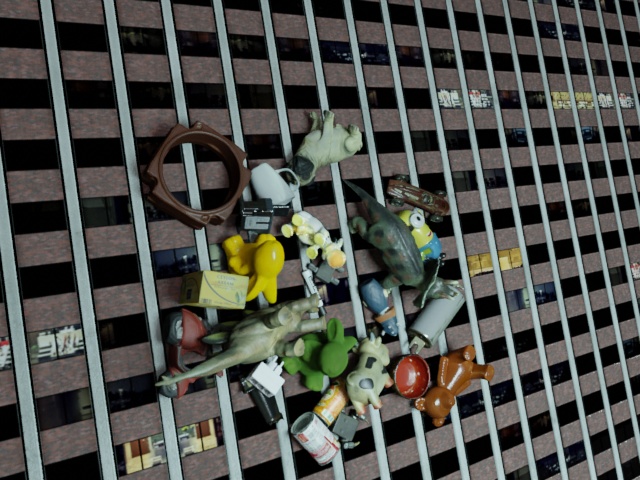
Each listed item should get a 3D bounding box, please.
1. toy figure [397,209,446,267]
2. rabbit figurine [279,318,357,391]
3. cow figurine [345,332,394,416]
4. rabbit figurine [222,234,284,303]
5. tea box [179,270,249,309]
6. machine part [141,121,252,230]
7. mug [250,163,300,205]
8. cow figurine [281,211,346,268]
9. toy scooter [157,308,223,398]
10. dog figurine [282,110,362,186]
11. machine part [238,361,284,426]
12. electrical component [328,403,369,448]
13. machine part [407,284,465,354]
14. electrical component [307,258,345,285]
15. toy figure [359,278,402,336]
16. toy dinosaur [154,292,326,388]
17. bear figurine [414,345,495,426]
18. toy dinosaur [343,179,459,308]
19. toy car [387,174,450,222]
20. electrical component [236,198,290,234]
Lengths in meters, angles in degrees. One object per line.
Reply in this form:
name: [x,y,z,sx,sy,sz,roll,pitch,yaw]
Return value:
toy figure: [0.264,-0.001,1.431,0.089,0.082,0.180,-33,110,9]
rabbit figurine: [0.016,0.264,1.212,0.159,0.170,0.121,-46,105,-24]
cow figurine: [0.115,0.307,1.282,0.127,0.085,0.195,60,31,-7]
rabbit figurine: [-0.136,0.054,1.162,0.122,0.173,0.162,10,74,-30]
tea box: [-0.222,0.105,1.110,0.098,0.170,0.068,12,79,-27]
machine part: [-0.266,-0.140,1.171,0.201,0.087,0.201,34,68,-21]
mug: [-0.109,-0.130,1.249,0.109,0.081,0.107,-34,91,-1]
cow figurine: [-0.003,-0.002,1.277,0.167,0.068,0.098,41,24,2]
toy scooter: [-0.263,0.237,1.125,0.135,0.075,0.183,8,81,-29]
dog figurine: [0.011,-0.202,1.330,0.172,0.121,0.190,24,87,-20]
machine part: [-0.127,0.347,1.202,0.084,0.039,0.138,-30,95,-36]
electrical component: [0.067,0.444,1.284,0.078,0.045,0.102,40,67,-19]
machine part: [0.309,0.201,1.428,0.079,0.079,0.243,48,65,-14]
electrical component: [0.014,0.070,1.323,0.094,0.021,0.063,31,70,-20]
toy figure: [0.156,0.171,1.360,0.058,0.064,0.154,-37,100,-42]
toy dinosaur: [-0.127,0.198,1.098,0.471,0.199,0.105,-14,89,-64]
bear figurine: [0.342,0.380,1.393,0.120,0.132,0.196,47,59,-11]
toy dinosaur: [0.189,0.015,1.327,0.131,0.192,0.404,-39,102,-29]
toy car: [0.272,-0.115,1.469,0.202,0.053,0.089,21,77,-25]
electrical component: [-0.125,-0.052,1.190,0.119,0.074,0.048,3,45,-18]
